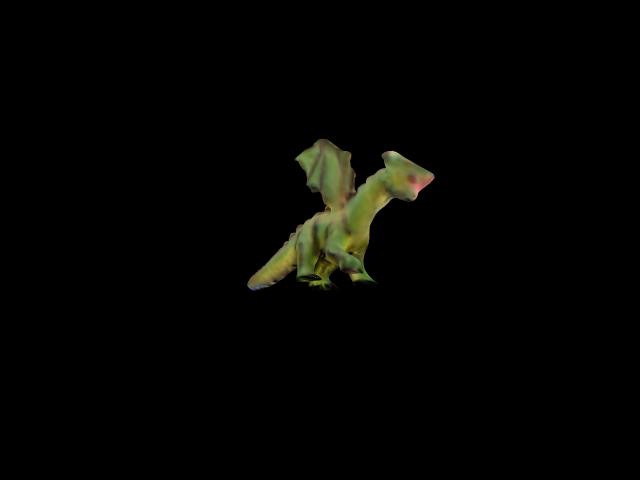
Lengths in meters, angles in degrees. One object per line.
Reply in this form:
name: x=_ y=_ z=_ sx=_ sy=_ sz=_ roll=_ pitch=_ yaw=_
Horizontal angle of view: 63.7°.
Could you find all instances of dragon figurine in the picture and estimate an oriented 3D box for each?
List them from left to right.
dragon figurine: x=0.003 y=-0.043 z=0.850 sx=0.408 sy=0.245 sz=0.122 roll=-9 pitch=-15 yaw=42
